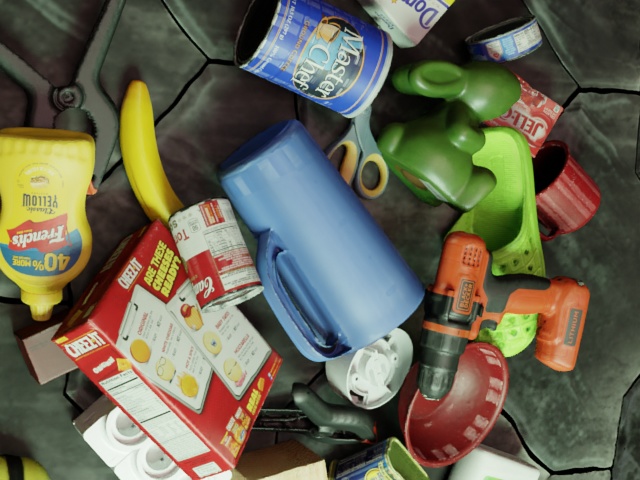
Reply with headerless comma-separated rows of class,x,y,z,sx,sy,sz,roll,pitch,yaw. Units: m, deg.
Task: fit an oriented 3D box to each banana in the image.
banana,-0.168,-0.068,1.120,0.069,0.037,0.198,-40,112,-35

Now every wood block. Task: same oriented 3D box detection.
wood block,-0.036,0.340,1.186,0.090,0.091,0.206,-12,100,-22

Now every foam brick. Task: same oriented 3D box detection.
foam brick,-0.262,0.104,1.084,0.078,0.051,0.053,-23,103,-20

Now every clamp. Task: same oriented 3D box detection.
clamp,-0.010,0.203,1.196,0.171,0.120,0.039,30,54,-40
clamp,-0.247,-0.152,1.071,0.164,0.036,0.210,-22,105,-13

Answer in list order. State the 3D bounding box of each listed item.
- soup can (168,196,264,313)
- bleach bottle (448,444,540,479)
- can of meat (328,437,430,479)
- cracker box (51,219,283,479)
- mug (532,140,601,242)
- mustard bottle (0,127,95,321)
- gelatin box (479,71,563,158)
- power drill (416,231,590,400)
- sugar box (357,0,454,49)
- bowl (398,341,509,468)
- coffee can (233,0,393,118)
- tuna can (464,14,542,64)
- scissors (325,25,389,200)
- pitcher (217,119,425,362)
soup can,-0.106,0.015,1.079,0.068,0.069,0.102,-18,80,-22
bleach bottle,0.175,0.377,1.300,0.102,0.068,0.251,22,88,-24
can of meat,0.073,0.283,1.225,0.084,0.057,0.102,-30,111,24
cracker box,-0.148,0.112,1.084,0.213,0.072,0.164,49,36,-19
mug,0.281,-0.051,1.288,0.081,0.093,0.117,41,59,-27
mustard bottle,-0.273,-0.012,1.052,0.096,0.058,0.192,3,107,-9
gelatin box,0.237,-0.151,1.284,0.089,0.030,0.073,34,81,-9
power drill,0.199,0.095,1.173,0.187,0.057,0.184,12,92,-26
sugar box,0.125,-0.314,1.220,0.093,0.048,0.176,43,76,-21
bowl,0.144,0.181,1.244,0.161,0.055,0.162,-18,121,-32
coffee can,-0.008,-0.204,1.140,0.140,0.103,0.103,22,86,-24
tuna can,0.215,-0.232,1.246,0.086,0.086,0.034,-28,107,-19
scissors,0.061,-0.133,1.217,0.096,0.016,0.202,25,89,-28
pitcher,-0.008,0.001,1.144,0.145,0.149,0.242,-34,105,4
